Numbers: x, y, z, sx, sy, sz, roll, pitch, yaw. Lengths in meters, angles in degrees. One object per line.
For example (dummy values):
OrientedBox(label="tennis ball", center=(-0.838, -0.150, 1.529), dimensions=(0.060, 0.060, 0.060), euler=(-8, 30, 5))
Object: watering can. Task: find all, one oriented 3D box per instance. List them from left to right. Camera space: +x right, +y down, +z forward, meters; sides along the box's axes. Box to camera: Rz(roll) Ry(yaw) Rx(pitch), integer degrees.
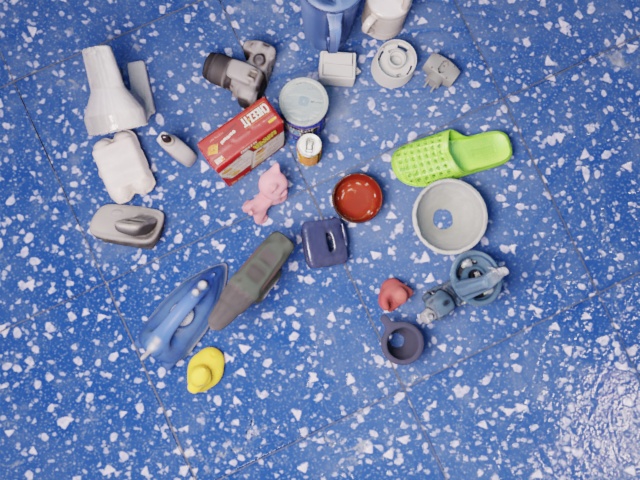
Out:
OrientedBox(label="watering can", center=(0.151, -0.526, 1.237), dimensions=(0.101, 0.194, 0.173), euler=(18, 86, -1))

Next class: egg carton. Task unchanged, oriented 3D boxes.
OrientedBox(label="egg carton", center=(-0.430, -0.160, 1.256), dimensions=(0.107, 0.069, 0.150), euler=(-24, 88, -3))

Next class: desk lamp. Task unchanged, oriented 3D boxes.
OrientedBox(label="desk lamp", center=(-0.423, -0.302, 1.192), dimensions=(0.118, 0.213, 0.203), euler=(-13, 87, -3))

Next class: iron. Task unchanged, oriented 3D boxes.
OrientedBox(label="iron", center=(-0.287, 0.151, 1.208), dimensions=(0.118, 0.141, 0.258), euler=(36, 86, 0))

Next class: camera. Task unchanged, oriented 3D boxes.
OrientedBox(label="camera", center=(-0.181, -0.380, 1.262), dimensions=(0.137, 0.100, 0.143), euler=(22, 86, -1))

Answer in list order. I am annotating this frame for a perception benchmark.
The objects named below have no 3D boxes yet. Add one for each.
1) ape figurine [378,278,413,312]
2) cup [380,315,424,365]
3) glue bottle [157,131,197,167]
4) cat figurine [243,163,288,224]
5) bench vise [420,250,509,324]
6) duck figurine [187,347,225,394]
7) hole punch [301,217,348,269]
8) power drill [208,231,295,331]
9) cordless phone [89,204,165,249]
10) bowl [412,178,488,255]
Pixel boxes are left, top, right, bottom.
OrientedBox(label="ape figurine", center=(0.167, 0.121, 1.252), dimensions=(0.078, 0.092, 0.076), euler=(-8, 87, -2))
OrientedBox(label="cup", center=(0.164, 0.210, 1.246), dimensions=(0.092, 0.095, 0.118), euler=(-37, 89, -4))
OrientedBox(label="glue bottle", center=(-0.311, -0.200, 1.211), dimensions=(0.078, 0.173, 0.037), euler=(33, 86, 0))
OrientedBox(label="cat figurine", center=(-0.114, -0.100, 1.241), dimensions=(0.067, 0.117, 0.128), euler=(39, 86, 1))
OrientedBox(label="bench vise", center=(0.311, 0.110, 1.195), dimensions=(0.121, 0.219, 0.207), euler=(34, 86, 0))
OrientedBox(label="duck figurine", center=(-0.250, 0.283, 1.230), dimensions=(0.077, 0.086, 0.104), euler=(30, 86, 0))
OrientedBox(label="hole punch", center=(0.012, 0.004, 1.253), dimensions=(0.101, 0.091, 0.109), euler=(-11, 87, -3))
OrientedBox(label="power drill", center=(-0.138, 0.086, 1.184), dimensions=(0.075, 0.208, 0.230), euler=(37, 86, 1))
OrientedBox(label="cordless phone", center=(-0.413, -0.034, 1.191), dimensions=(0.147, 0.185, 0.094), euler=(5, 86, -2))
OrientedBox(label="bowl", center=(0.281, -0.049, 1.275), dimensions=(0.167, 0.074, 0.167), euler=(0, 87, -2))
